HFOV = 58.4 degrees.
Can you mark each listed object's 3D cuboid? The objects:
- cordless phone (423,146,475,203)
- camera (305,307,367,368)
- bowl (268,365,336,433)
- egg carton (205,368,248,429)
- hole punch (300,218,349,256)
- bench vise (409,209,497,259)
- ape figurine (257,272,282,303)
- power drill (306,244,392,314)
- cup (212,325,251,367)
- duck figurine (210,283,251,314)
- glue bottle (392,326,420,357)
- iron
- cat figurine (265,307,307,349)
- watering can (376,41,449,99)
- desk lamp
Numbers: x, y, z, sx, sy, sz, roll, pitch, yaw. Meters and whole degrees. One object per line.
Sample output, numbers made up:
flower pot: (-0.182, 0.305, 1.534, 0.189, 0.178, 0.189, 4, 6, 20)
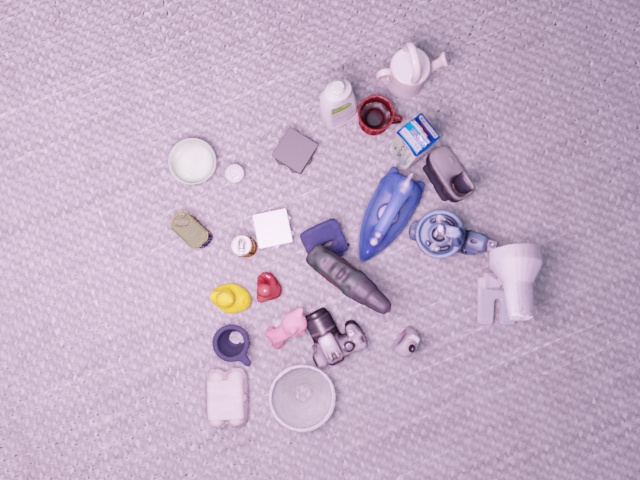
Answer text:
cordless phone: (0.329, -0.169, 1.408, 0.094, 0.185, 0.147, -35, 88, -1)
camera: (0.030, 0.235, 1.435, 0.143, 0.101, 0.137, -27, 88, -1)
bowl: (-0.044, 0.392, 1.442, 0.167, 0.074, 0.167, 0, 88, 0)
egg carton: (-0.234, 0.398, 1.445, 0.107, 0.069, 0.150, -3, 88, 0)
hole punch: (0.013, 0.005, 1.449, 0.108, 0.091, 0.101, -26, 88, -1)
bench vise: (0.330, -0.019, 1.385, 0.207, 0.219, 0.121, -5, 87, 0)
ape figurine: (-0.136, 0.123, 1.444, 0.076, 0.092, 0.078, 31, 88, 2)
power drill: (0.070, 0.095, 1.387, 0.229, 0.208, 0.076, 36, 88, 2)
cup: (-0.208, 0.264, 1.437, 0.092, 0.095, 0.118, -40, 88, -1)
duck figurine: (-0.228, 0.149, 1.447, 0.104, 0.086, 0.077, 11, 88, 1)
glue bottle: (0.216, 0.255, 1.397, 0.037, 0.173, 0.078, 34, 88, 2)
iron: (0.167, -0.056, 1.426, 0.118, 0.141, 0.258, 28, 88, 2)
cat figurine: (-0.080, 0.223, 1.427, 0.128, 0.117, 0.067, -38, 88, -1)
watering can: (0.228, -0.429, 1.415, 0.173, 0.194, 0.101, -33, 88, -1)
desk lamp: (0.459, 0.113, 1.382, 0.118, 0.213, 0.203, 1, 88, 1)
